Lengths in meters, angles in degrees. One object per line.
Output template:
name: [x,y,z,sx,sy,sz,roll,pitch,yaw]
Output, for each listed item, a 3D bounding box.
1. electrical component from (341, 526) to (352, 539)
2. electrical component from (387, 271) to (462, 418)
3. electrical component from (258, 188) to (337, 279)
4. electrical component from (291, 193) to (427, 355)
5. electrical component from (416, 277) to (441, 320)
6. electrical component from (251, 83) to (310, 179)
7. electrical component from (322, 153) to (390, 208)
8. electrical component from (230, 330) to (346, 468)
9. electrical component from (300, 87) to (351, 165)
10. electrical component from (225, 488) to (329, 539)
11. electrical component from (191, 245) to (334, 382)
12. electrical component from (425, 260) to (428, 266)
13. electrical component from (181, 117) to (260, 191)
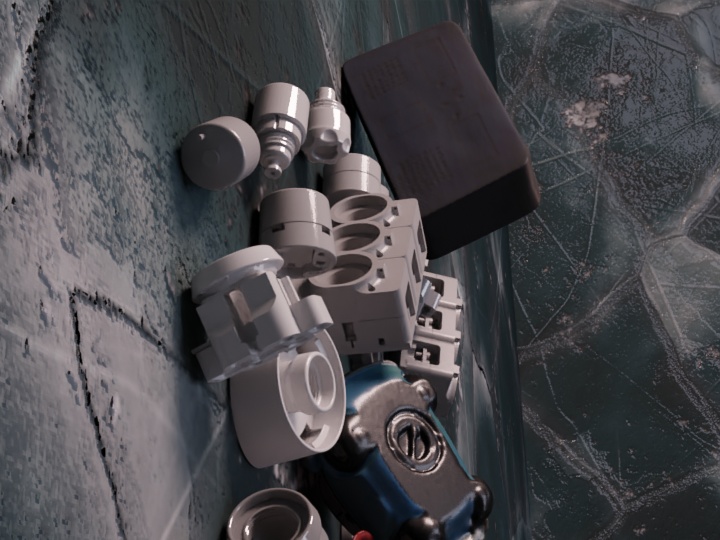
electrical component: [0.018,0.228,0.912,0.078,0.057,0.058,-72,153,-62]
electrical component: [0.067,0.083,1.122,0.150,0.062,0.089,-81,-174,-49]
electrical component: [-0.045,-0.026,0.761,0.055,0.055,0.047,58,25,-63]
electrical component: [0.000,0.000,0.867,0.150,0.089,0.061,-75,156,-58]
electrical component: [0.033,0.035,1.052,0.057,0.078,0.058,-64,-176,-30]
electrical component: [-0.058,-0.098,0.766,0.040,0.040,0.078,69,20,-50]
electrical component: [0.002,-0.038,0.980,0.138,0.052,0.073,64,23,-59]
electrical component: [-0.052,0.079,0.710,0.099,0.064,0.099,38,46,-54]
electrical component: [-0.029,-0.124,0.903,0.043,0.043,0.062,62,24,-60]
electrical component: [-0.048,0.169,0.645,0.078,0.058,0.057,-79,162,-53]
electrical component: [-0.063,0.022,0.621,0.057,0.078,0.058,65,10,11]
electrical component: [0.045,-0.038,1.180,0.080,0.051,0.080,-6,90,-78]
electrical component: [-0.080,-0.073,0.655,0.078,0.040,0.040,-55,137,-72]
